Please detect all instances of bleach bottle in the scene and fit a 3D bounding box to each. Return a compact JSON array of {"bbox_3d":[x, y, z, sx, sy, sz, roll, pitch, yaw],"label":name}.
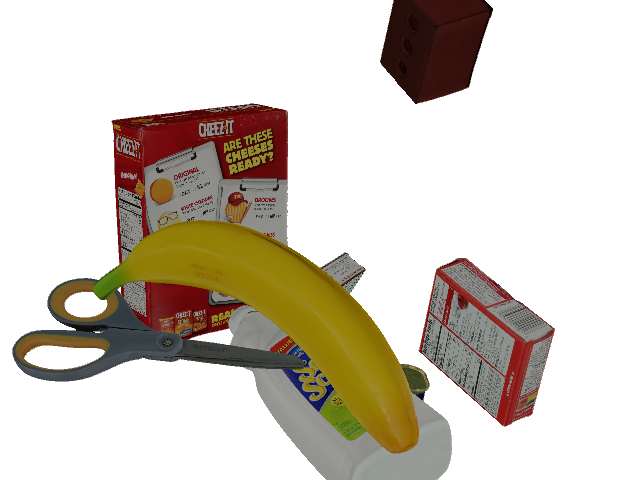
[{"bbox_3d":[-0.007,0.123,0.884,0.102,0.068,0.251,-23,35,-27],"label":"bleach bottle"}]

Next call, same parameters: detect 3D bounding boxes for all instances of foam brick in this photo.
[{"bbox_3d":[0.083,-0.149,0.784,0.051,0.053,0.078,-22,-33,-24],"label":"foam brick"}]

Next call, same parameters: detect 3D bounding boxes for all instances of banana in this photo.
[{"bbox_3d":[-0.026,0.036,0.553,0.198,0.070,0.037,25,9,23],"label":"banana"}]

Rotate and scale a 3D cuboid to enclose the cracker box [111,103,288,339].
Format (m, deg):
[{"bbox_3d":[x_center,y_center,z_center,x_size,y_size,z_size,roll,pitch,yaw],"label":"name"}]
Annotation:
[{"bbox_3d":[-0.115,-0.019,1.047,0.163,0.214,0.072,-12,20,-36],"label":"cracker box"}]

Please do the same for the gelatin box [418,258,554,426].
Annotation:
[{"bbox_3d":[0.107,0.065,0.699,0.030,0.073,0.089,-18,41,-31],"label":"gelatin box"}]

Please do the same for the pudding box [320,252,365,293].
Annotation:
[{"bbox_3d":[-0.004,0.071,1.255,0.039,0.090,0.113,38,33,13],"label":"pudding box"}]

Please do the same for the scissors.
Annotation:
[{"bbox_3d":[-0.114,0.061,0.754,0.201,0.096,0.016,-5,-43,-1],"label":"scissors"}]

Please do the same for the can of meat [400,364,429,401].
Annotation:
[{"bbox_3d":[0.052,0.172,1.084,0.102,0.084,0.057,7,19,-6],"label":"can of meat"}]
